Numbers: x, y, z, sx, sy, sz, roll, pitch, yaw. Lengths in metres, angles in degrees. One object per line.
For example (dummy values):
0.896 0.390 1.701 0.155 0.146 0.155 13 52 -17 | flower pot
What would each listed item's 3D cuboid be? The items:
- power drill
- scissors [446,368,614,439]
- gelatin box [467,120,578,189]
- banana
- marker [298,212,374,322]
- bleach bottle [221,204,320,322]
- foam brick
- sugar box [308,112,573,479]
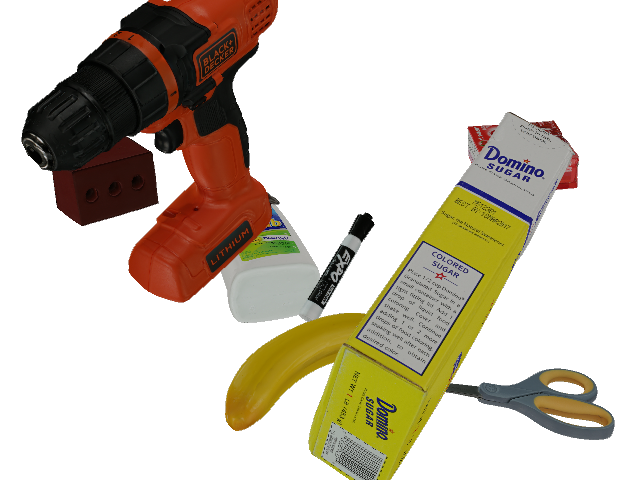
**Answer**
-0.089 -0.051 0.637 0.057 0.188 0.184 30 54 25 | power drill
0.161 0.128 0.946 0.202 0.016 0.096 16 29 14 | scissors
0.160 -0.068 0.853 0.073 0.030 0.089 -4 25 1 | gelatin box
-0.007 0.090 0.813 0.197 0.037 0.070 -18 27 -39 | banana
0.017 0.025 1.017 0.020 0.121 0.020 28 -18 10 | marker
-0.082 -0.001 1.206 0.102 0.068 0.251 -7 29 -17 | bleach bottle
-0.193 -0.054 0.951 0.078 0.053 0.051 -19 32 -29 | foam brick
0.060 0.026 0.504 0.048 0.093 0.176 31 51 13 | sugar box
